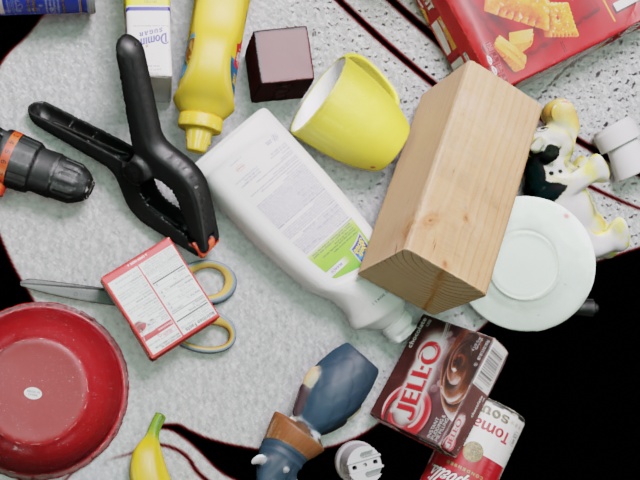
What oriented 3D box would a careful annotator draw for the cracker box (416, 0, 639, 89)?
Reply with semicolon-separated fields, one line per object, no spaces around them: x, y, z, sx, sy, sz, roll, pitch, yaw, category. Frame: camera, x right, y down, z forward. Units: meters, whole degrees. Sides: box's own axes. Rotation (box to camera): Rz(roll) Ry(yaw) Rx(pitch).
0.214;-0.251;1.068;0.213;0.072;0.164;-27;89;-13;cracker box

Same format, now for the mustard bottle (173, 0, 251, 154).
-0.099;-0.174;0.989;0.058;0.096;0.191;11;81;-8;mustard bottle

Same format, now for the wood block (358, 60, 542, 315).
0.122;-0.048;0.986;0.090;0.091;0.206;29;64;-17;wood block

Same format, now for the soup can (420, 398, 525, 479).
0.142;0.201;0.999;0.068;0.068;0.102;29;78;-6;soup can

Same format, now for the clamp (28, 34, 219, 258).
-0.168;-0.071;0.968;0.210;0.165;0.036;59;44;-19;clamp

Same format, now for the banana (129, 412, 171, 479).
-0.114;0.254;0.961;0.069;0.037;0.198;-35;90;-11;banana

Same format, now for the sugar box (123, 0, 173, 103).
-0.160;-0.223;0.986;0.048;0.093;0.176;0;82;-9;sugar box

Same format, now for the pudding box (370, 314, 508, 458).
0.111;0.134;0.990;0.039;0.090;0.113;43;72;-42;pudding box

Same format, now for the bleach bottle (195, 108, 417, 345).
-0.007;0.001;1.002;0.102;0.068;0.251;-41;94;-12;bleach bottle

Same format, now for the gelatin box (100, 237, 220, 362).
-0.145;0.054;0.967;0.073;0.030;0.089;-33;89;-15;gelatin box

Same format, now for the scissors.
-0.165;0.040;0.991;0.201;0.016;0.096;25;77;-6;scissors

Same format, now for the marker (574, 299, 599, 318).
0.218;0.064;1.055;0.121;0.020;0.020;4;82;-10;marker

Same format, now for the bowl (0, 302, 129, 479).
-0.250;0.133;0.943;0.162;0.055;0.162;1;83;-10;bowl

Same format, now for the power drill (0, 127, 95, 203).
-0.315;-0.016;0.951;0.184;0.057;0.187;21;77;-4;power drill

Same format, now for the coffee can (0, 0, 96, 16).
-0.277;-0.254;0.964;0.140;0.103;0.103;-4;84;-11;coffee can

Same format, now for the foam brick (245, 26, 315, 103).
-0.039;-0.165;1.009;0.053;0.078;0.051;-8;85;-10;foam brick
